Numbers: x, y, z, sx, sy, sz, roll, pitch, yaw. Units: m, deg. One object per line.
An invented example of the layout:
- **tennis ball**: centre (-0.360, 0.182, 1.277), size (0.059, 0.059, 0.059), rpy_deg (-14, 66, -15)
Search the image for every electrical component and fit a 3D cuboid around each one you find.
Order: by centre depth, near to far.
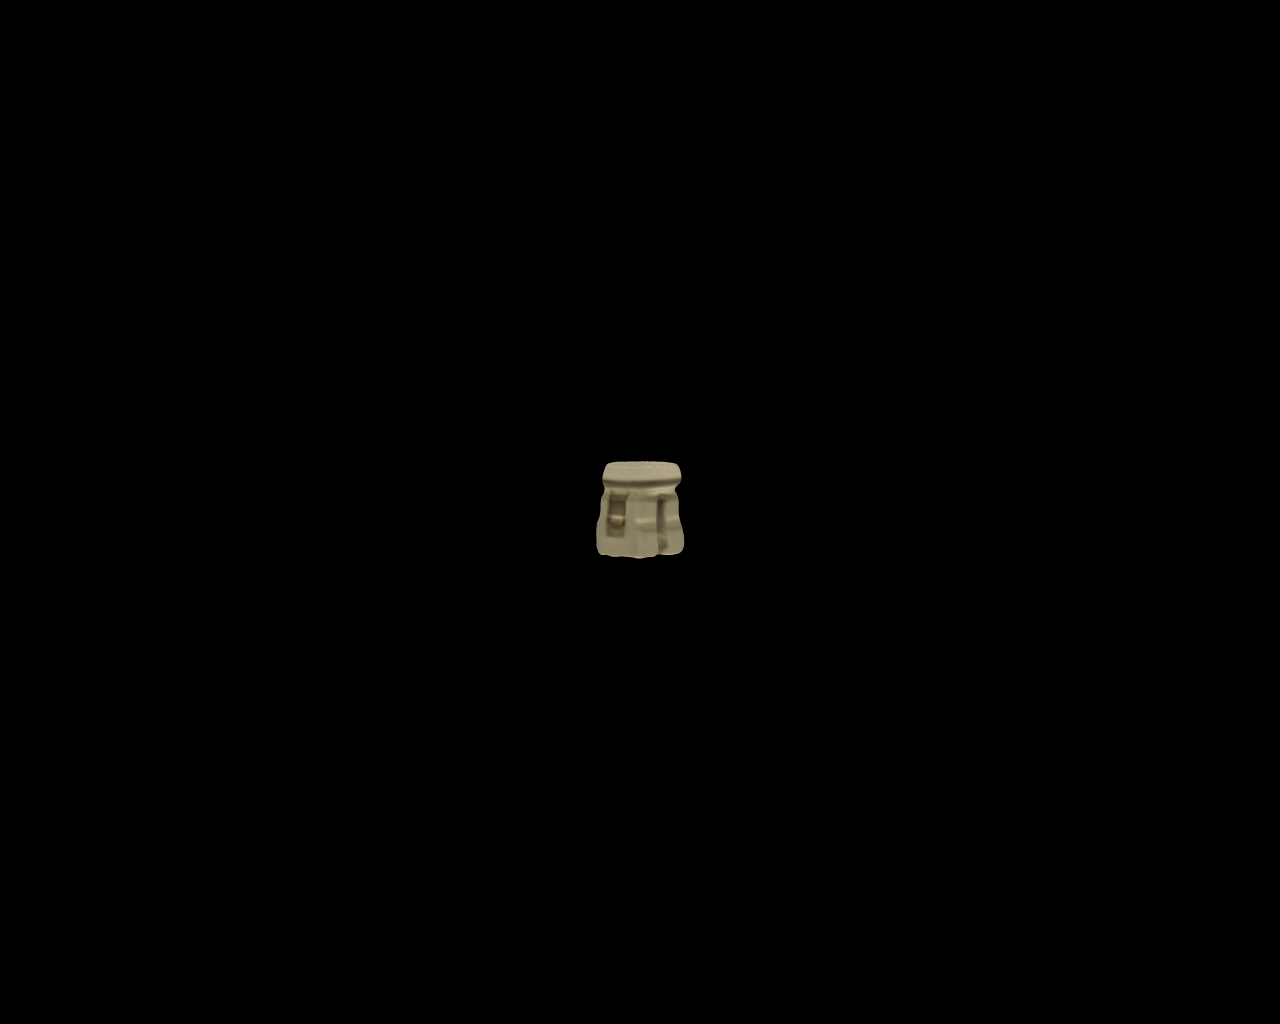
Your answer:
- **electrical component**: centre (0.001, -0.003, 0.650), size (0.048, 0.055, 0.066), rpy_deg (4, 6, 39)
